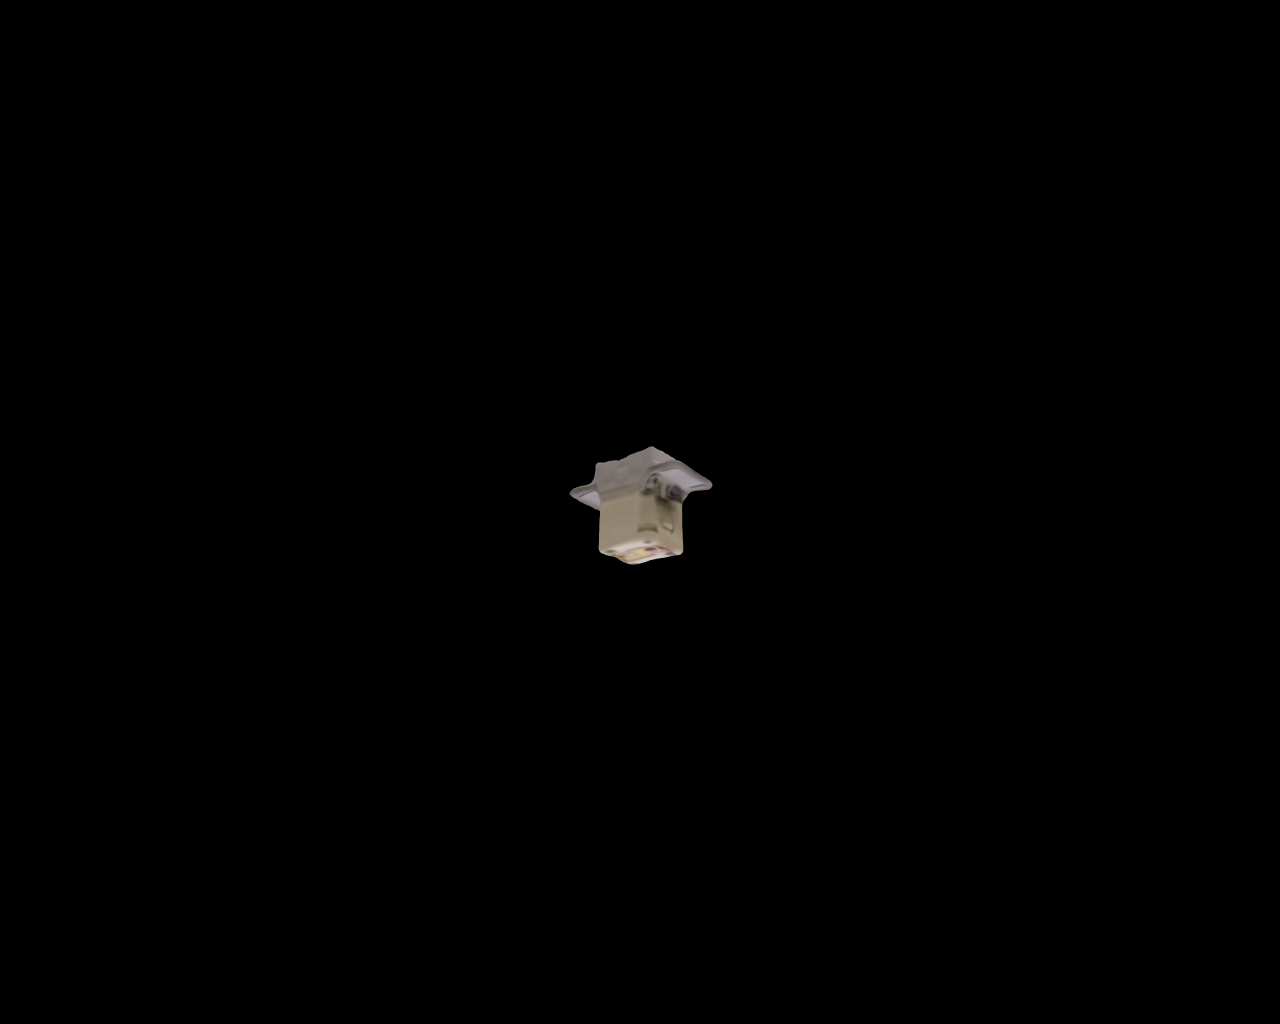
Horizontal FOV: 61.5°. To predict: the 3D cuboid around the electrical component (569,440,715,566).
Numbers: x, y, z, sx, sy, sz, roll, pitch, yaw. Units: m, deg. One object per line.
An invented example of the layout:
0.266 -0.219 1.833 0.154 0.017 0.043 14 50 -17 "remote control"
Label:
0.001 -0.003 0.650 0.081 0.064 0.042 -16 -27 34 "electrical component"
